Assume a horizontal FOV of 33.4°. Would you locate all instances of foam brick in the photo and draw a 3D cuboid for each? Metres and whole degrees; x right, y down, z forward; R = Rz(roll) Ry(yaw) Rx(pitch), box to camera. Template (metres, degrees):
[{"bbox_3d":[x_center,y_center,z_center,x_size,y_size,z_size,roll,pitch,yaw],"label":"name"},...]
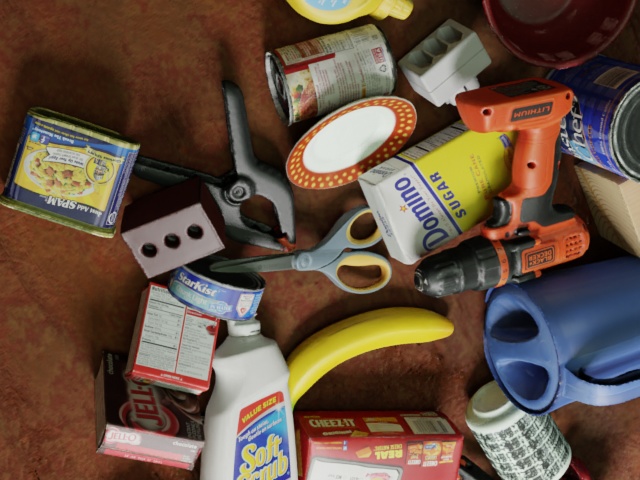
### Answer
[{"bbox_3d":[-0.128,-0.011,0.933,0.078,0.051,0.053,-22,120,9],"label":"foam brick"}]

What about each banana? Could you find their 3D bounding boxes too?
[{"bbox_3d":[0.037,0.105,1.055,0.197,0.037,0.069,-25,129,-7],"label":"banana"}]

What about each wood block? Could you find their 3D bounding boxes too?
[{"bbox_3d":[0.376,-0.077,1.069,0.206,0.090,0.091,-29,112,-6],"label":"wood block"}]

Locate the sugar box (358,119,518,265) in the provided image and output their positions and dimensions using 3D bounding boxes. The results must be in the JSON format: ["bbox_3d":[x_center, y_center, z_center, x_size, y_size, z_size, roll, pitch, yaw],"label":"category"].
[{"bbox_3d":[0.132,-0.059,1.015,0.176,0.048,0.093,-32,114,-14],"label":"sugar box"}]

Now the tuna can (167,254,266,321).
[{"bbox_3d":[-0.094,0.041,0.966,0.086,0.086,0.034,16,103,-21],"label":"tuna can"}]

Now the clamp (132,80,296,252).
[{"bbox_3d":[-0.088,-0.048,0.967,0.120,0.039,0.171,-27,115,9],"label":"clamp"}]

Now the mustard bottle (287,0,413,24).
[{"bbox_3d":[-0.001,-0.242,0.921,0.191,0.058,0.096,24,95,-22],"label":"mustard bottle"}]

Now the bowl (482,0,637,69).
[{"bbox_3d":[0.213,-0.242,0.987,0.162,0.055,0.162,-5,108,-16],"label":"bowl"}]

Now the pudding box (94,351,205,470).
[{"bbox_3d":[-0.157,0.154,0.966,0.090,0.113,0.039,16,112,-21],"label":"pudding box"}]

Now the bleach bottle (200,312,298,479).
[{"bbox_3d":[-0.073,0.195,1.008,0.102,0.068,0.251,-6,95,-31],"label":"bleach bottle"}]

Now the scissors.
[{"bbox_3d":[-0.007,0.001,0.991,0.201,0.016,0.096,15,93,-37],"label":"scissors"}]

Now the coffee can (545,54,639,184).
[{"bbox_3d":[0.280,-0.116,1.000,0.102,0.140,0.103,-5,108,-16],"label":"coffee can"}]

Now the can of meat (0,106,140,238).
[{"bbox_3d":[-0.212,-0.059,0.909,0.102,0.057,0.084,18,99,-8],"label":"can of meat"}]

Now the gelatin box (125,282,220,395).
[{"bbox_3d":[-0.134,0.090,0.978,0.073,0.030,0.089,17,65,-21],"label":"gelatin box"}]

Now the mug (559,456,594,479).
[{"bbox_3d":[0.279,0.292,1.158,0.093,0.081,0.117,-6,108,-15],"label":"mug"}]

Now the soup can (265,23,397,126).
[{"bbox_3d":[0.009,-0.148,0.949,0.102,0.068,0.068,-18,111,-11],"label":"soup can"}]

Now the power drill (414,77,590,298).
[{"bbox_3d":[0.165,-0.046,0.976,0.184,0.057,0.188,-16,118,-23],"label":"power drill"}]

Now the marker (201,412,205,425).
[{"bbox_3d":[-0.095,0.181,1.045,0.121,0.020,0.020,14,102,-20],"label":"marker"}]

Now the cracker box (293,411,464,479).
[{"bbox_3d":[0.046,0.282,1.091,0.164,0.072,0.214,2,107,-16],"label":"cracker box"}]

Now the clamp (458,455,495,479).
[{"bbox_3d":[0.170,0.328,1.144,0.165,0.036,0.210,-24,101,25],"label":"clamp"}]

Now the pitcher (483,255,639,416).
[{"bbox_3d":[0.297,0.085,1.057,0.242,0.145,0.149,-14,73,-21],"label":"pitcher"}]
